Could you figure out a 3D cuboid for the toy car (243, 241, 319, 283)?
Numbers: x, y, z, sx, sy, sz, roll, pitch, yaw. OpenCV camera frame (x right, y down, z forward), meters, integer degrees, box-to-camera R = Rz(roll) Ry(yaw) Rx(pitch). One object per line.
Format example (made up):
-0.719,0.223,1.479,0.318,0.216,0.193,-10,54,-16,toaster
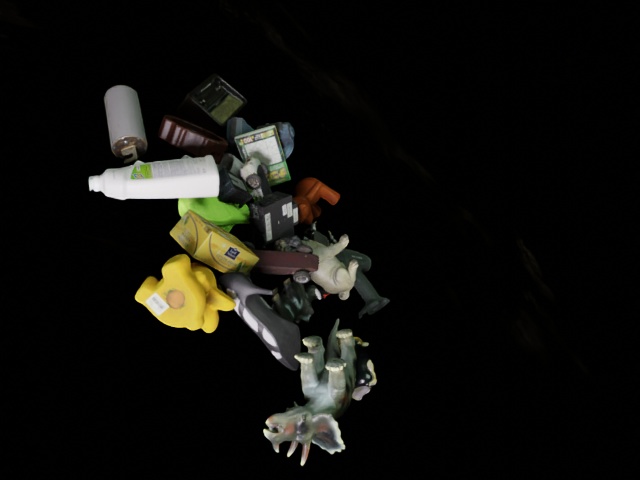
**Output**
-0.104,0.053,1.222,0.202,0.053,0.089,3,49,0,toy car

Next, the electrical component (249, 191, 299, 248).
-0.112,-0.054,1.338,0.058,0.114,0.134,20,32,36,electrical component

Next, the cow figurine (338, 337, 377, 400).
0.084,0.280,1.258,0.068,0.098,0.167,22,40,-29,cow figurine

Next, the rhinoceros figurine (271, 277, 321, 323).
-0.062,0.147,1.242,0.112,0.073,0.190,48,30,2,rhinoceros figurine

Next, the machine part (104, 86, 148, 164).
-0.439,-0.266,1.213,0.079,0.079,0.243,16,42,-44,machine part

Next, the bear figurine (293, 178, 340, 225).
-0.034,-0.091,1.510,0.132,0.120,0.196,42,32,-19,bear figurine

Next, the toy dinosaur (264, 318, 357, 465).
0.019,0.306,1.125,0.405,0.131,0.192,-27,117,-71,toy dinosaur

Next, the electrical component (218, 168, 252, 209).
-0.222,-0.128,1.262,0.119,0.048,0.075,30,25,-52,electrical component

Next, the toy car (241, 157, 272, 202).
-0.150,-0.117,1.380,0.073,0.056,0.201,-71,152,-49,toy car

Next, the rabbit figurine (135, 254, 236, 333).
-0.240,0.094,1.033,0.162,0.122,0.173,39,12,-6,rabbit figurine

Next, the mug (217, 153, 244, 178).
-0.213,-0.156,1.385,0.107,0.081,0.110,31,27,-47,mug

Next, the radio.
-0.305,-0.381,1.528,0.131,0.073,0.230,41,30,-14,radio

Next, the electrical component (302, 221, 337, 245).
-0.002,-0.003,1.523,0.102,0.045,0.078,35,31,-22,electrical component

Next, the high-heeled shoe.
-0.131,0.176,1.129,0.086,0.145,0.248,-48,132,-48,high-heeled shoe

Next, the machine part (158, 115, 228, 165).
-0.312,-0.248,1.318,0.179,0.056,0.179,25,12,-6,machine part

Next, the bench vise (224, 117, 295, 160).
-0.163,-0.244,1.496,0.240,0.224,0.129,59,14,-60,bench vise

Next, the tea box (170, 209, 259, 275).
-0.217,0.014,1.120,0.098,0.068,0.169,39,0,36,tea box

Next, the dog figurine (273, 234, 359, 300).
-0.018,0.071,1.319,0.190,0.121,0.172,-7,64,-32,dog figurine

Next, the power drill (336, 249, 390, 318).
0.090,0.113,1.491,0.207,0.086,0.232,53,26,22,power drill
